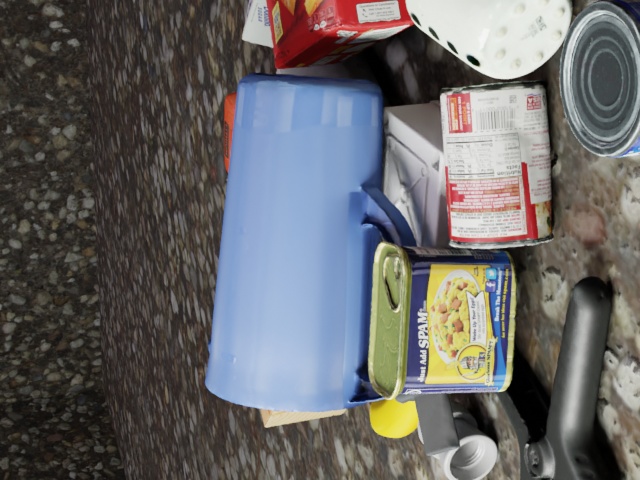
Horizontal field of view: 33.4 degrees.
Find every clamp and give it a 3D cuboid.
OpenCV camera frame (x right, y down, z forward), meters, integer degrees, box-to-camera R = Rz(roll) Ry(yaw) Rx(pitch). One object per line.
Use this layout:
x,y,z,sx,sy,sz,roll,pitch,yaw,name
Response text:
0.155,0.131,0.679,0.165,0.036,0.210,124,140,-64,clamp

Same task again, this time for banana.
0.074,0.130,0.923,0.198,0.037,0.069,122,139,-62,banana

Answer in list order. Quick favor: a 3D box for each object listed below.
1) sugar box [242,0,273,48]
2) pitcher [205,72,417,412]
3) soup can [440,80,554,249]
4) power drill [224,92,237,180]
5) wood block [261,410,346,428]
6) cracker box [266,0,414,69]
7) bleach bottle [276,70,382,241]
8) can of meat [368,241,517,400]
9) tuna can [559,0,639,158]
-0.033,-0.276,0.989,0.093,0.048,0.176,121,161,-62,sugar box
-0.005,0.001,0.795,0.145,0.149,0.243,-122,35,-79,pitcher
0.113,-0.049,0.687,0.069,0.068,0.102,-164,69,-70,soup can
-0.067,-0.078,1.074,0.187,0.057,0.184,-99,10,-56,power drill
-0.033,0.083,1.143,0.090,0.090,0.206,116,143,-59,wood block
-0.001,-0.252,0.823,0.164,0.072,0.214,177,83,-72,cracker box
0.000,-0.088,1.028,0.103,0.068,0.251,98,159,-46,bleach bottle
0.082,0.053,0.712,0.057,0.083,0.102,-160,72,-73,can of meat
0.165,-0.087,0.573,0.086,0.033,0.086,173,90,-72,tuna can
